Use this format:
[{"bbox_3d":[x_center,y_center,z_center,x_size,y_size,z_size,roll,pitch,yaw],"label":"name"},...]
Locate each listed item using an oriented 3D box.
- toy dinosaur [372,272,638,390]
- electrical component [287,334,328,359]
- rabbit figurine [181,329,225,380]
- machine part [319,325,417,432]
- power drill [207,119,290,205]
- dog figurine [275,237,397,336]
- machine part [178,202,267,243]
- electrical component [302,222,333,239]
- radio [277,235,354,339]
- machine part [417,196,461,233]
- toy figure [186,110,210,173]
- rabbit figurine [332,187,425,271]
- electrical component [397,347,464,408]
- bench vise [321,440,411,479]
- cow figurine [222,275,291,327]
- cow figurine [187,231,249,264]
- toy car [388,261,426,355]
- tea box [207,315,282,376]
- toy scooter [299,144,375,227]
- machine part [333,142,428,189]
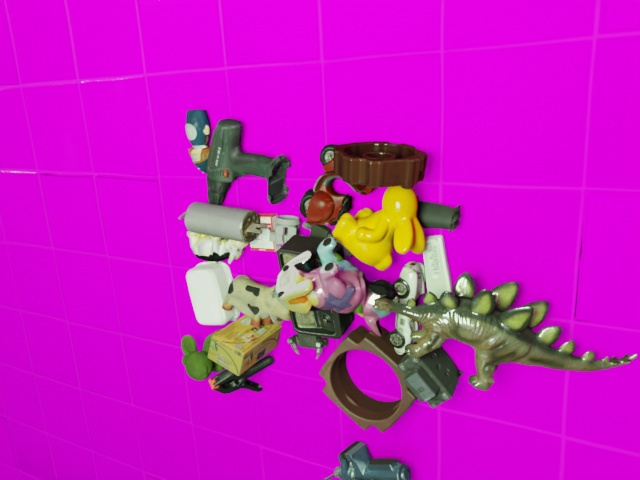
[{"bbox_3d":[0.328,0.178,1.003,0.472,0.105,0.198,19,119,2],"label":"toy dinosaur"},{"bbox_3d":[-0.026,0.236,1.283,0.102,0.045,0.078,9,111,27],"label":"electrical component"},{"bbox_3d":[-0.285,0.289,1.371,0.159,0.170,0.121,12,110,25],"label":"rabbit figurine"},{"bbox_3d":[0.117,0.306,1.201,0.201,0.087,0.201,40,122,13],"label":"machine part"},{"bbox_3d":[-0.171,-0.150,1.232,0.208,0.086,0.231,25,123,28],"label":"power drill"},{"bbox_3d":[0.041,0.115,1.065,0.191,0.108,0.219,-32,122,17],"label":"dog figurine"},{"bbox_3d":[-0.229,-0.043,1.257,0.244,0.079,0.079,10,110,28],"label":"machine part"},{"bbox_3d":[-0.002,-0.004,1.209,0.094,0.021,0.063,28,117,19],"label":"electrical component"},{"bbox_3d":[-0.006,0.107,1.186,0.131,0.073,0.229,7,124,28],"label":"radio"},{"bbox_3d":[0.212,-0.045,1.062,0.139,0.039,0.084,5,99,42],"label":"machine part"},{"bbox_3d":[-0.288,-0.232,1.281,0.064,0.058,0.154,-149,52,-61],"label":"toy figure"},{"bbox_3d":[0.130,-0.033,1.049,0.162,0.122,0.173,50,118,29],"label":"rabbit figurine"},{"bbox_3d":[0.225,0.271,1.100,0.115,0.134,0.058,47,122,6],"label":"electrical component"},{"bbox_3d":[0.132,0.604,1.264,0.224,0.129,0.240,-20,88,31],"label":"bench vise"},{"bbox_3d":[-0.138,0.141,1.293,0.195,0.085,0.127,22,105,31],"label":"cow figurine"},{"bbox_3d":[-0.246,0.020,1.326,0.168,0.068,0.098,10,116,30],"label":"cow figurine"},{"bbox_3d":[0.184,0.143,1.119,0.056,0.073,0.201,11,110,27],"label":"toy car"},{"bbox_3d":[-0.178,0.244,1.297,0.098,0.169,0.068,25,116,23],"label":"tea box"},{"bbox_3d":[0.040,-0.099,1.128,0.135,0.075,0.183,29,113,17],"label":"toy scooter"},{"bbox_3d":[0.111,-0.143,1.014,0.180,0.179,0.056,13,115,25],"label":"machine part"}]
